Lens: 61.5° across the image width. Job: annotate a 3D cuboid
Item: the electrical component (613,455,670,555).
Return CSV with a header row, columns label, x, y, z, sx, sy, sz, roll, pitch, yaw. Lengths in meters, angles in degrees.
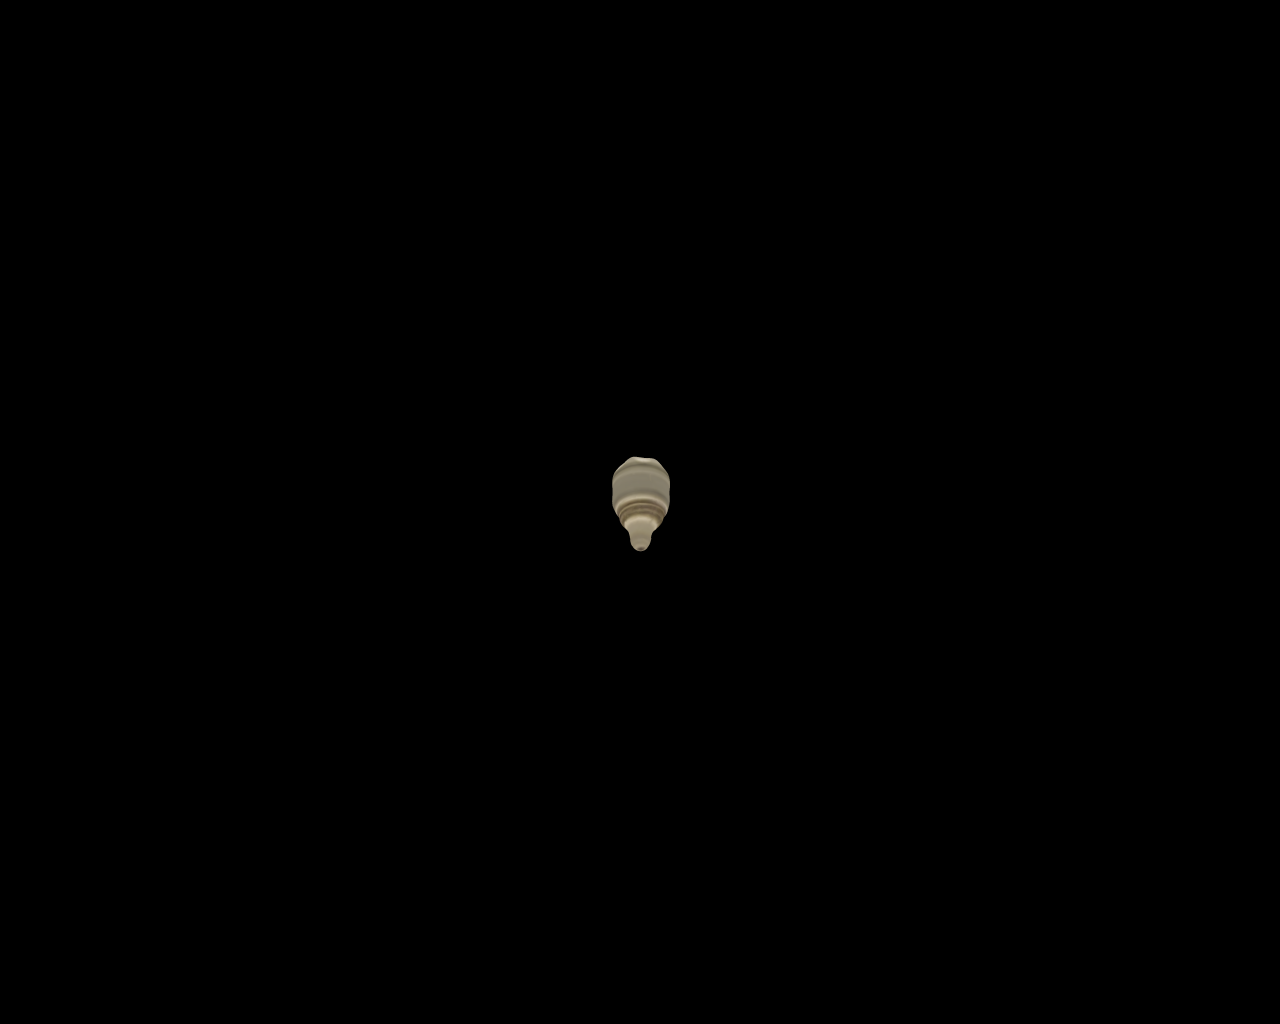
label,x,y,z,sx,sy,sz,roll,pitch,yaw
electrical component,0.001,-0.003,0.650,0.035,0.061,0.035,0,-36,0
